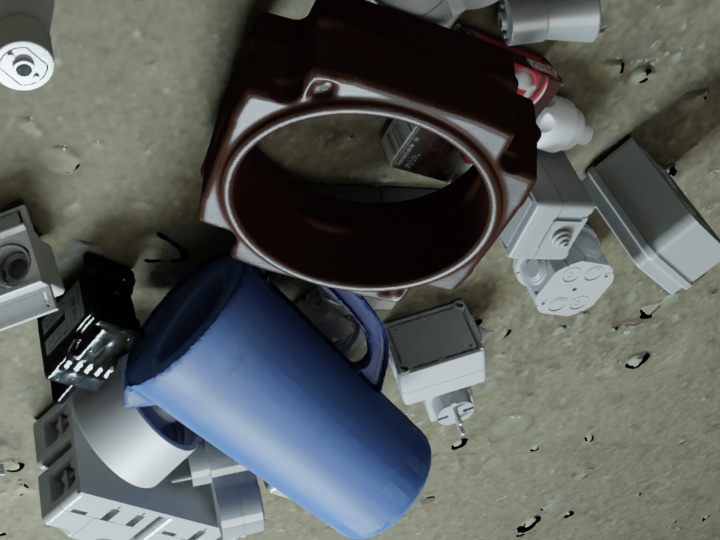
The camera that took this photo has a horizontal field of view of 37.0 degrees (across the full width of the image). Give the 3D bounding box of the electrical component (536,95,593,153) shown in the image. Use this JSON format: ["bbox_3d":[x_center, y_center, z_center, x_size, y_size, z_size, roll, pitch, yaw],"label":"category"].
[{"bbox_3d":[0.152,-0.111,0.826,0.062,0.043,0.043,11,131,-34],"label":"electrical component"}]

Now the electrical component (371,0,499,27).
[{"bbox_3d":[0.066,-0.207,0.673,0.138,0.052,0.073,-26,140,7],"label":"electrical component"}]

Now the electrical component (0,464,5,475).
[{"bbox_3d":[-0.348,0.181,0.942,0.066,0.048,0.055,7,126,-30],"label":"electrical component"}]

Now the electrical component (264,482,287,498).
[{"bbox_3d":[-0.045,0.159,0.998,0.056,0.108,0.109,-42,136,20],"label":"electrical component"}]

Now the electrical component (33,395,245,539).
[{"bbox_3d":[-0.199,0.190,0.969,0.060,0.105,0.186,-40,137,22],"label":"electrical component"}]

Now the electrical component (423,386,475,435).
[{"bbox_3d":[0.086,0.123,1.037,0.047,0.076,0.065,-19,140,-2],"label":"electrical component"}]

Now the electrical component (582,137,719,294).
[{"bbox_3d":[0.241,-0.044,0.886,0.057,0.113,0.078,-41,136,19],"label":"electrical component"}]

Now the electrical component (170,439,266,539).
[{"bbox_3d":[-0.134,0.170,0.954,0.074,0.138,0.052,-10,165,-13],"label":"electrical component"}]

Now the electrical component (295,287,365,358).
[{"bbox_3d":[-0.028,0.048,0.929,0.066,0.048,0.055,-38,130,20],"label":"electrical component"}]

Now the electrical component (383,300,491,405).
[{"bbox_3d":[0.075,0.076,0.991,0.096,0.061,0.061,-17,140,-5],"label":"electrical component"}]

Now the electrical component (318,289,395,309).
[{"bbox_3d":[0.000,0.000,0.876,0.057,0.058,0.078,1,139,-27],"label":"electrical component"}]

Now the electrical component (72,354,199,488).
[{"bbox_3d":[-0.180,0.120,0.900,0.060,0.108,0.108,-37,138,10],"label":"electrical component"}]

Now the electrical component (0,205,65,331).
[{"bbox_3d":[-0.279,0.014,0.762,0.121,0.078,0.063,-20,170,-1],"label":"electrical component"}]

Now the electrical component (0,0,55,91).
[{"bbox_3d":[-0.199,-0.136,0.629,0.044,0.065,0.044,-12,140,-10],"label":"electrical component"}]

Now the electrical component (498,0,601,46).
[{"bbox_3d":[0.129,-0.176,0.745,0.065,0.044,0.044,-9,139,-7],"label":"electrical component"}]

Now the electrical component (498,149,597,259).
[{"bbox_3d":[0.135,-0.052,0.844,0.061,0.096,0.061,1,136,-24],"label":"electrical component"}]

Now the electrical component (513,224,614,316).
[{"bbox_3d":[0.181,-0.001,0.958,0.080,0.051,0.080,-12,140,-11],"label":"electrical component"}]
